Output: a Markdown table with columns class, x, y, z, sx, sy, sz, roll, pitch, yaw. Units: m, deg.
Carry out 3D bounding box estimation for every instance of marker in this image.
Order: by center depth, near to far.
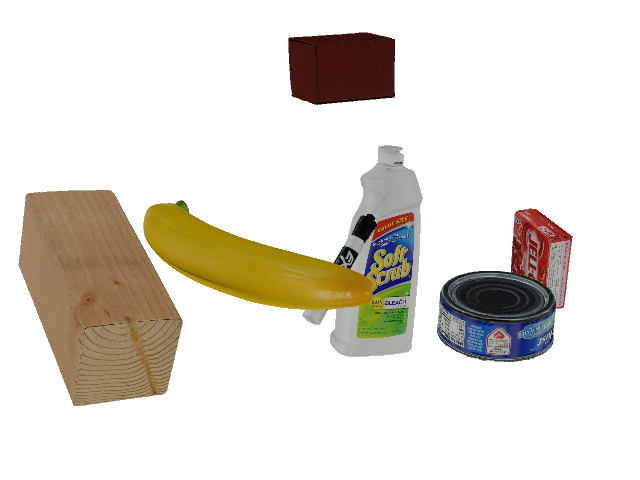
| class | x | y | z | sx | sy | sz | roll | pitch | yaw |
| --- | --- | --- | --- | --- | --- | --- | --- | --- | --- |
| marker | 0.020 | 0.026 | 1.019 | 0.020 | 0.121 | 0.020 | 28 | -18 | 10 |

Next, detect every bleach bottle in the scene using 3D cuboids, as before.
| class | x | y | z | sx | sy | sz | roll | pitch | yaw |
| --- | --- | --- | --- | --- | --- | --- | --- | --- | --- |
| bleach bottle | 0.069 | 0.012 | 1.288 | 0.102 | 0.251 | 0.068 | -2 | 16 | -17 |

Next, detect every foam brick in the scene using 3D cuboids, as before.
| class | x | y | z | sx | sy | sz | roll | pitch | yaw |
| --- | --- | --- | --- | --- | --- | --- | --- | --- | --- |
| foam brick | 0.018 | -0.147 | 0.909 | 0.078 | 0.051 | 0.053 | -9 | 20 | -24 |

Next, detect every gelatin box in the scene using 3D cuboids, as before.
| class | x | y | z | sx | sy | sz | roll | pitch | yaw |
| --- | --- | --- | --- | --- | --- | --- | --- | --- | --- |
| gelatin box | 0.234 | 0.020 | 1.143 | 0.030 | 0.089 | 0.073 | -11 | 29 | -17 |

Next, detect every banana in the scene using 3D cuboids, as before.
| class | x | y | z | sx | sy | sz | roll | pitch | yaw |
| --- | --- | --- | --- | --- | --- | --- | --- | --- | --- |
| banana | -0.057 | 0.007 | 0.695 | 0.069 | 0.037 | 0.198 | -27 | 37 | -37 |

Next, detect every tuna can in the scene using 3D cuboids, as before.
| class | x | y | z | sx | sy | sz | roll | pitch | yaw |
| --- | --- | --- | --- | --- | --- | --- | --- | --- | --- |
| tuna can | 0.129 | 0.054 | 0.785 | 0.086 | 0.034 | 0.086 | 0 | 23 | 0 |

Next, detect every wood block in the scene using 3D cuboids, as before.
| class | x | y | z | sx | sy | sz | roll | pitch | yaw |
| --- | --- | --- | --- | --- | --- | --- | --- | --- | --- |
| wood block | -0.210 | 0.046 | 0.995 | 0.090 | 0.091 | 0.206 | -4 | 37 | -30 |
